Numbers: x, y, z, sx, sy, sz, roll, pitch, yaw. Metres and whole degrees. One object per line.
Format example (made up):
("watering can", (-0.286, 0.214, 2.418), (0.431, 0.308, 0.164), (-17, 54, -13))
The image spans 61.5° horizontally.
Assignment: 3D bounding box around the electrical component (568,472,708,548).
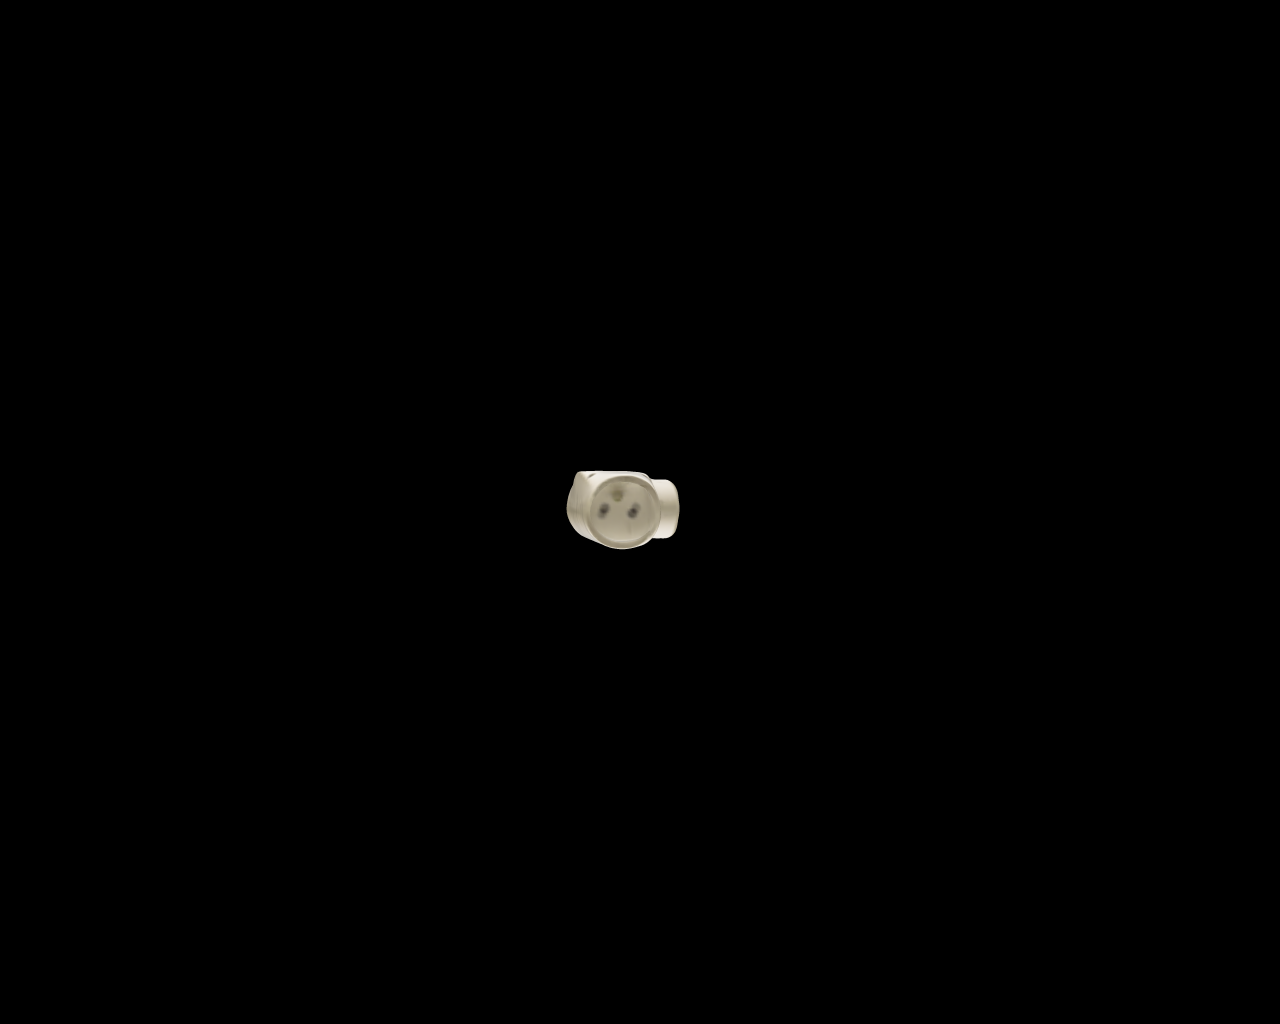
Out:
("electrical component", (0.001, -0.003, 0.650), (0.079, 0.043, 0.077), (-1, 3, -11))
